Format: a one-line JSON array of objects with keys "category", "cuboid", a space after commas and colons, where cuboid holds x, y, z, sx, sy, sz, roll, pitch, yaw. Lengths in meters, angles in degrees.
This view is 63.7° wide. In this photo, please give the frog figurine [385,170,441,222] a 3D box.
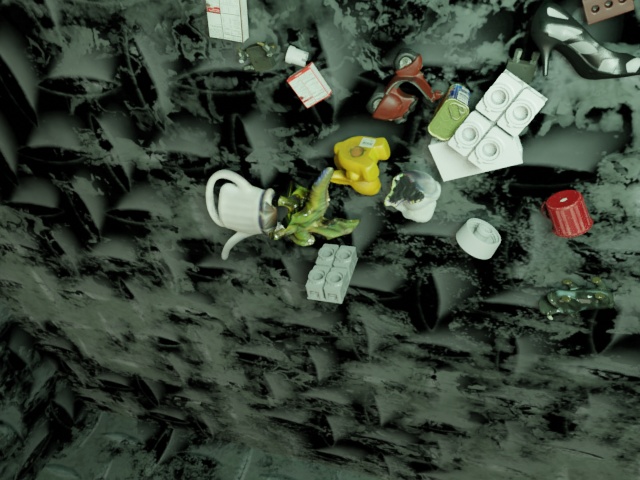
[{"category": "frog figurine", "cuboid": [0.255, -0.113, 1.344, 0.136, 0.125, 0.158, -28, 152, 30]}]

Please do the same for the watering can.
[{"category": "watering can", "cuboid": [-0.234, -0.061, 1.572, 0.224, 0.106, 0.339, 10, 130, 14]}]

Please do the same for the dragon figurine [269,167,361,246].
[{"category": "dragon figurine", "cuboid": [0.004, -0.073, 1.456, 0.242, 0.124, 0.404, 12, 153, -32]}]
